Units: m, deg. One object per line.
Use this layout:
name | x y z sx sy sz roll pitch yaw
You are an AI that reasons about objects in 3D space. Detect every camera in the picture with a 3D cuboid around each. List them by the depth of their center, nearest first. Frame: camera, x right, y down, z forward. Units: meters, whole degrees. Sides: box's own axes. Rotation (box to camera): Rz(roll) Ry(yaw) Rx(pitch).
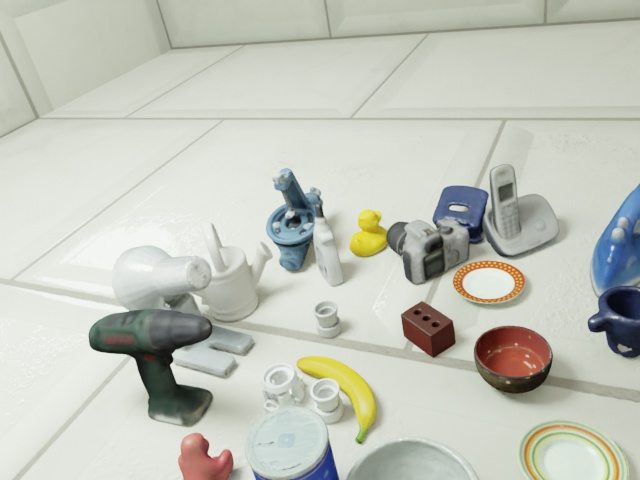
camera | 0.206 -0.001 1.149 0.143 0.101 0.136 -24 34 -19

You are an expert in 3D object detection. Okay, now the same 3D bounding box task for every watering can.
watering can | -0.180 0.050 1.103 0.173 0.194 0.100 -27 35 -22

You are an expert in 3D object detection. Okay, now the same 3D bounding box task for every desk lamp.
desk lamp | -0.242 0.112 1.008 0.202 0.214 0.118 7 37 27

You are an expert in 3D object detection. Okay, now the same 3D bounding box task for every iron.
iron | 0.558 -0.018 1.028 0.118 0.142 0.259 18 43 38

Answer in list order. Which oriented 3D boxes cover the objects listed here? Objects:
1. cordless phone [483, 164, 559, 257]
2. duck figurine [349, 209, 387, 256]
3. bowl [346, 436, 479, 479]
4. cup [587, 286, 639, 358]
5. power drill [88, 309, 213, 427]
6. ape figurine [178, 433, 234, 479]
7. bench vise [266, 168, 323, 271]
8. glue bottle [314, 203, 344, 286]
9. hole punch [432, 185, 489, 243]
cordless phone | 0.392 -0.071 1.121 0.148 0.185 0.094 -22 34 -16
duck figurine | 0.101 -0.022 1.229 0.077 0.086 0.105 17 42 37
bowl | 0.113 0.328 0.692 0.167 0.075 0.167 -8 32 5
cup | 0.456 0.135 0.866 0.118 0.095 0.091 -18 33 -10
power drill | -0.243 0.190 0.892 0.229 0.209 0.076 3 35 22
ape figurine | -0.166 0.306 0.797 0.077 0.092 0.076 5 36 24
bench vise | -0.058 -0.072 1.231 0.121 0.220 0.207 -8 32 6
glue bottle | 0.010 0.004 1.135 0.037 0.173 0.078 -20 33 -13
hole punch | 0.300 -0.056 1.215 0.108 0.091 0.101 9 38 29
